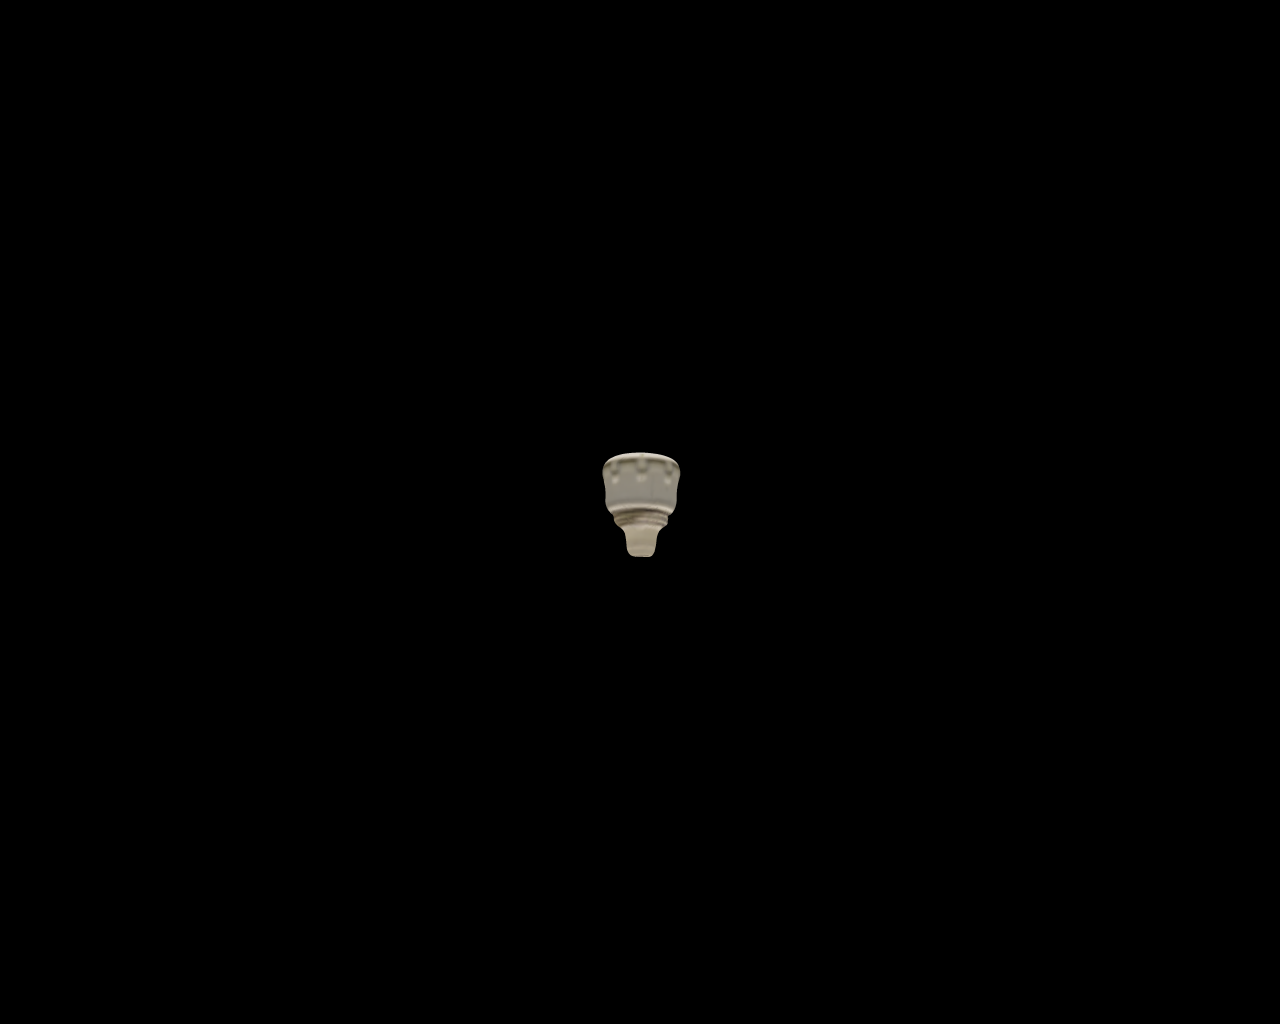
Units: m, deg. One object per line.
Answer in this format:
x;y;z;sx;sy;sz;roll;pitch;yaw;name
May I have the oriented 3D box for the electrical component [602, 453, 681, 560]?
0.001;-0.003;0.650;0.048;0.062;0.048;0;-11;0;electrical component
